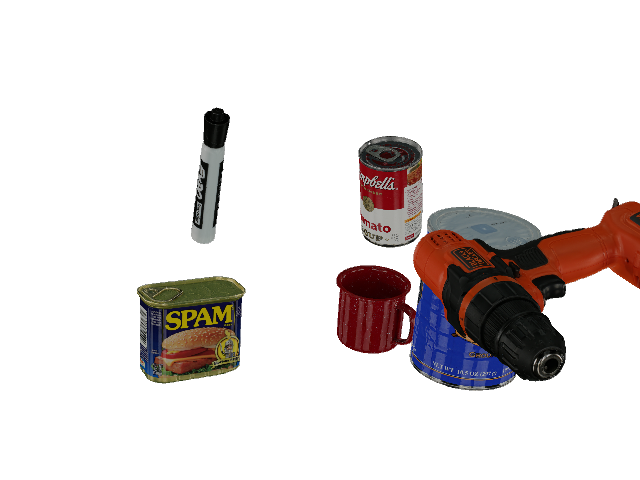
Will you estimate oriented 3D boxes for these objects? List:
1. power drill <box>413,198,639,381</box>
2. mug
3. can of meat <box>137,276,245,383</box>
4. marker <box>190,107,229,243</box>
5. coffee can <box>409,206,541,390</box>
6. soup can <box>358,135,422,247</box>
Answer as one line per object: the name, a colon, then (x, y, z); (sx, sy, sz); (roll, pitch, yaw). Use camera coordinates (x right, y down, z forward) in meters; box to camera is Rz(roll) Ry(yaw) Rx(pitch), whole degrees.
power drill: (0.181, 0.031, 0.775); (0.187, 0.057, 0.184); (-10, 28, -16)
mug: (0.073, 0.091, 1.329); (0.117, 0.081, 0.093); (22, 31, 32)
can of meat: (-0.126, 0.087, 1.041); (0.101, 0.084, 0.058); (-6, 19, -26)
marker: (-0.083, -0.048, 0.801); (0.020, 0.121, 0.020); (7, 41, -6)
coffee can: (0.141, 0.052, 0.984); (0.103, 0.140, 0.103); (5, 23, -2)
soup can: (0.076, -0.052, 1.152); (0.068, 0.102, 0.068); (-2, 36, 1)
